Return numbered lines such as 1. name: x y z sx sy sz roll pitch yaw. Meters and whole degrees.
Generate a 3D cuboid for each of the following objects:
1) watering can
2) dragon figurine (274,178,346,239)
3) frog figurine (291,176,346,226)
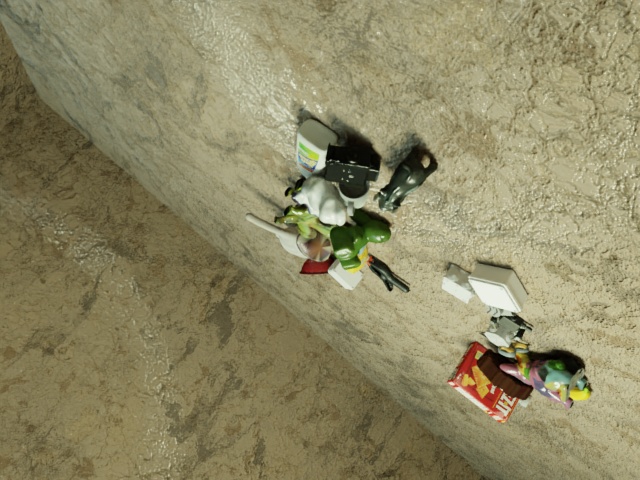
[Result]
1. watering can: -0.100 -0.007 1.911 0.344 0.105 0.225 28 -10 -32
2. dragon figurine: 0.005 -0.083 1.648 0.241 0.124 0.406 27 -23 -22
3. frog figurine: 0.019 -0.108 1.390 0.124 0.135 0.160 -44 32 -22
